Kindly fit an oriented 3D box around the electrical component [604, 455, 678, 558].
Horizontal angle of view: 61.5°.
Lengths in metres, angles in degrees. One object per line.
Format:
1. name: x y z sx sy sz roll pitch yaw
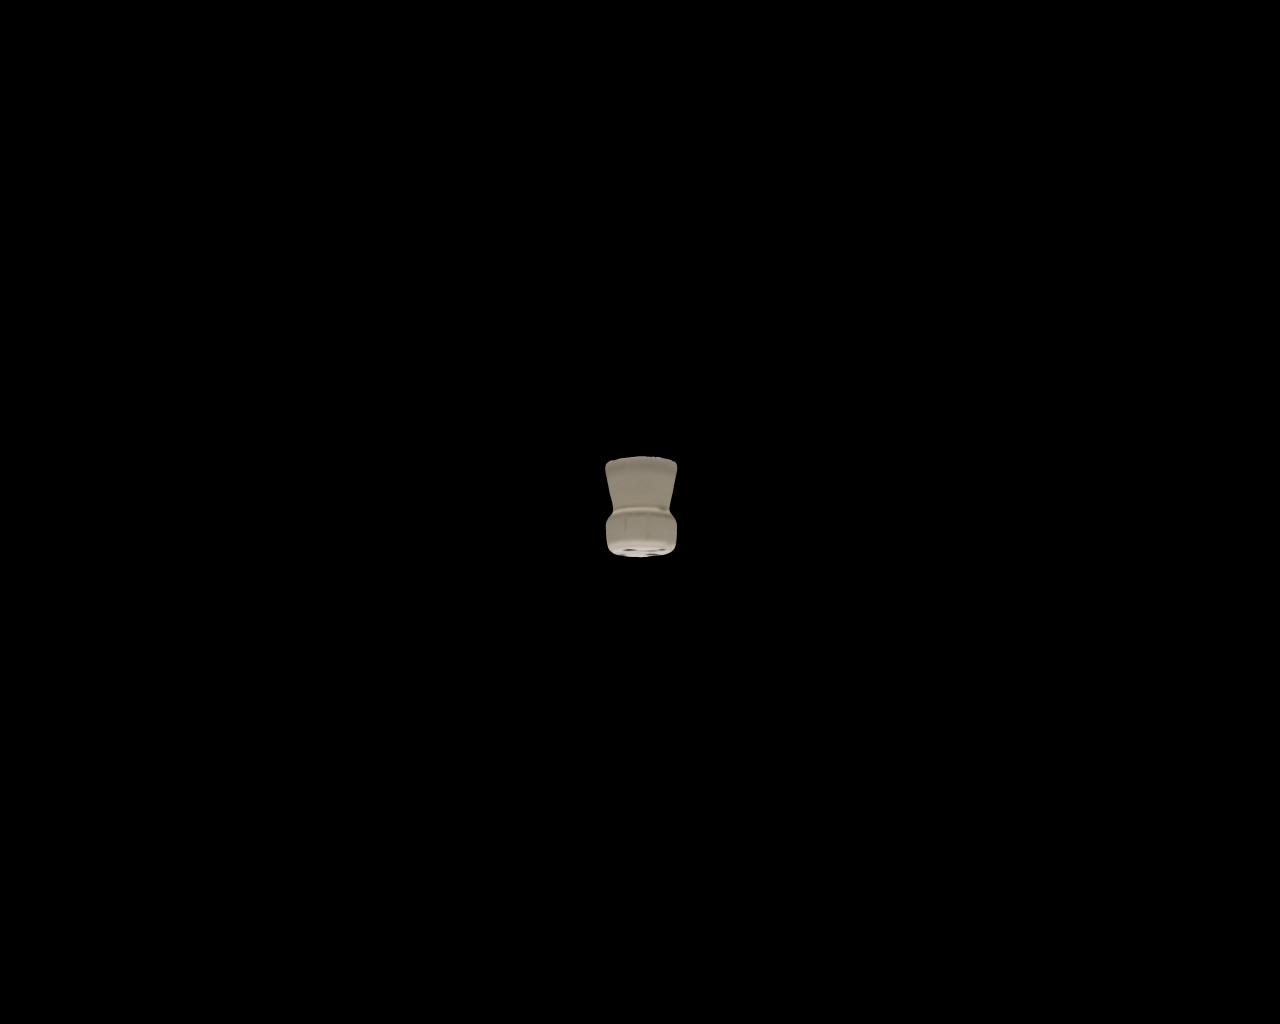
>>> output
1. electrical component: 0.001 -0.003 0.650 0.045 0.055 0.045 0 -11 0
